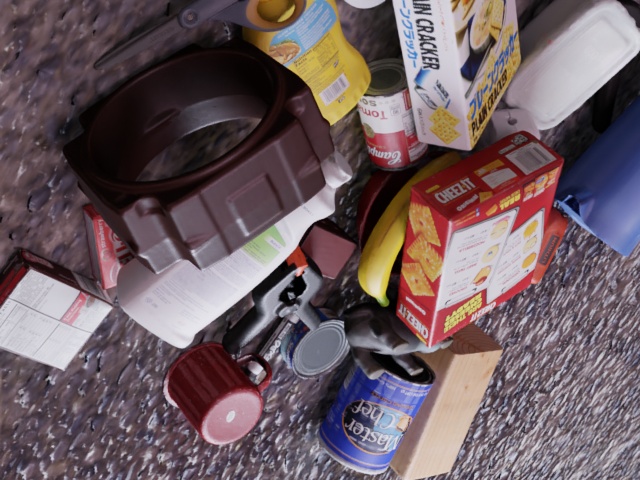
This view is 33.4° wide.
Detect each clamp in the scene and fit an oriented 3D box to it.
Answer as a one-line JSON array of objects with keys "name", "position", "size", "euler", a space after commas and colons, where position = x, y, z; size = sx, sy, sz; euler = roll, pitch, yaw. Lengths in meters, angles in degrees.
[{"name": "clamp", "position": [0.378, -0.242, 1.316], "size": [0.164, 0.036, 0.209], "euler": [-39, 136, 4]}, {"name": "clamp", "position": [-0.049, 0.069, 1.159], "size": [0.120, 0.039, 0.171], "euler": [-24, 150, -19]}]

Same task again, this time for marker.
[{"name": "marker", "position": [-0.061, 0.128, 1.255], "size": [0.020, 0.020, 0.121], "euler": [28, 100, -46]}]

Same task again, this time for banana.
[{"name": "banana", "position": [0.090, -0.014, 1.179], "size": [0.069, 0.037, 0.198], "euler": [-1, 122, -57]}]

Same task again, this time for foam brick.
[{"name": "foam brick", "position": [-0.008, 0.001, 1.180], "size": [0.078, 0.053, 0.051], "euler": [23, 104, -46]}]

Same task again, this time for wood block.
[{"name": "wood block", "position": [0.152, 0.210, 1.434], "size": [0.090, 0.091, 0.206], "euler": [-2, 121, -38]}]

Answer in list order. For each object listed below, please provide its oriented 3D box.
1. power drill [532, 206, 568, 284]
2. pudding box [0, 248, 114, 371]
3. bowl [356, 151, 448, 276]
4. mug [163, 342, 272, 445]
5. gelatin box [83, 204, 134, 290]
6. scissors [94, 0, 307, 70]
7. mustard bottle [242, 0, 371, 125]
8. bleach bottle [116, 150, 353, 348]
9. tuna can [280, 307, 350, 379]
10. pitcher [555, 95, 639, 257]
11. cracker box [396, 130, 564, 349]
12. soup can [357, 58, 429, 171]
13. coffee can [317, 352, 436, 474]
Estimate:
[{"name": "power drill", "position": [0.224, 0.000, 1.350], "size": [0.187, 0.057, 0.184], "euler": [18, 101, -46]}, {"name": "pudding box", "position": [-0.269, 0.069, 1.032], "size": [0.090, 0.039, 0.113], "euler": [-50, 135, 7]}, {"name": "bowl", "position": [0.098, -0.041, 1.231], "size": [0.161, 0.055, 0.162], "euler": [-20, 131, -26]}, {"name": "mug", "position": [-0.107, 0.170, 1.203], "size": [0.117, 0.082, 0.093], "euler": [-28, 134, -20]}, {"name": "gelatin box", "position": [-0.189, -0.002, 1.049], "size": [0.073, 0.030, 0.089], "euler": [-20, 130, -26]}, {"name": "scissors", "position": [-0.096, -0.189, 0.948], "size": [0.202, 0.016, 0.096], "euler": [-42, 108, 8]}, {"name": "mustard bottle", "position": [-0.022, -0.195, 1.019], "size": [0.096, 0.058, 0.191], "euler": [-41, 137, -8]}, {"name": "bleach bottle", "position": [-0.071, 0.002, 1.004], "size": [0.251, 0.068, 0.102], "euler": [-34, 130, 20]}, {"name": "tuna can", "position": [-0.005, 0.123, 1.285], "size": [0.086, 0.034, 0.086], "euler": [-21, 131, -26]}, {"name": "pitcher", "position": [0.418, -0.106, 1.354], "size": [0.145, 0.149, 0.243], "euler": [36, 104, -11]}, {"name": "cracker box", "position": [0.171, -0.001, 1.186], "size": [0.164, 0.072, 0.214], "euler": [-28, 145, -25]}, {"name": "soup can", "position": [0.076, -0.134, 1.136], "size": [0.068, 0.069, 0.102], "euler": [-31, 134, -17]}, {"name": "coffee can", "position": [0.071, 0.211, 1.360], "size": [0.102, 0.103, 0.140], "euler": [10, 113, -42]}]
